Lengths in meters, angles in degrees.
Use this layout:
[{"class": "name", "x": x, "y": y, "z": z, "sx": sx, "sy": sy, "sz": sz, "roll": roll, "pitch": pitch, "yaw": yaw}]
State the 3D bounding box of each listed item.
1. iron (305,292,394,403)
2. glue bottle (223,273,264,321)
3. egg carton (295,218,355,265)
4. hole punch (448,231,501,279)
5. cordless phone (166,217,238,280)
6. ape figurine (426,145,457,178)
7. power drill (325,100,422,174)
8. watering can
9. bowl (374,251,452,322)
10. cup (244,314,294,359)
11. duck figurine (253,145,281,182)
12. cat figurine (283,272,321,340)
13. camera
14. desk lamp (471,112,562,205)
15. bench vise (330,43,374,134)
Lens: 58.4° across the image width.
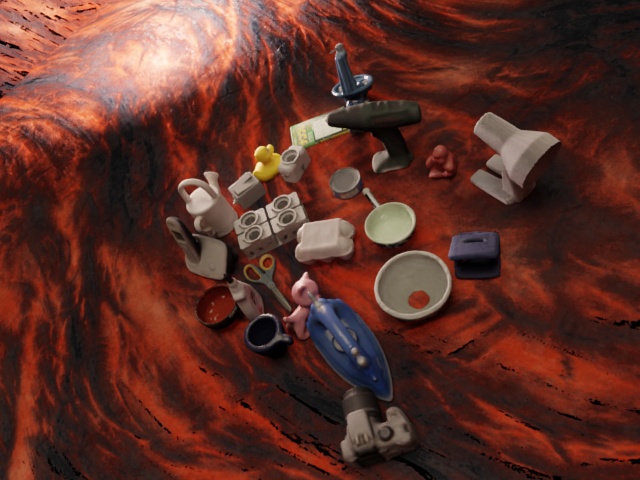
[{"class": "iron", "x": 0.057, "y": 0.213, "z": 1.179, "sx": 0.119, "sy": 0.142, "sz": 0.257, "roll": -38, "pitch": 50, "yaw": -6}, {"class": "glue bottle", "x": -0.180, "y": 0.125, "z": 1.329, "sx": 0.037, "sy": 0.174, "sz": 0.078, "roll": -23, "pitch": 50, "yaw": 7}, {"class": "egg carton", "x": 0.013, "y": 0.005, "z": 1.400, "sx": 0.150, "sy": 0.070, "sz": 0.107, "roll": -9, "pitch": 53, "yaw": 18}, {"class": "hole punch", "x": 0.331, "y": 0.021, "z": 1.232, "sx": 0.108, "sy": 0.091, "sz": 0.101, "roll": -4, "pitch": 54, "yaw": 21}, {"class": "cordless phone", "x": -0.307, "y": 0.016, "z": 1.459, "sx": 0.147, "sy": 0.186, "sz": 0.094, "roll": 10, "pitch": 61, "yaw": 30}, {"class": "ape figurine", "x": 0.298, "y": -0.196, "z": 1.406, "sx": 0.076, "sy": 0.092, "sz": 0.077, "roll": -35, "pitch": 49, "yaw": -4}, {"class": "power drill", "x": 0.151, "y": -0.266, "z": 1.447, "sx": 0.229, "sy": 0.209, "sz": 0.075, "roll": -13, "pitch": 52, "yaw": 15}, {"class": "watering can", "x": -0.308, "y": -0.105, "z": 1.542, "sx": 0.101, "sy": 0.195, "sz": 0.172, "roll": -22, "pitch": 50, "yaw": 8}, {"class": "bowl", "x": 0.205, "y": 0.111, "z": 1.233, "sx": 0.167, "sy": 0.075, "sz": 0.167, "roll": -12, "pitch": 52, "yaw": 16}, {"class": "cup", "x": -0.098, "y": 0.226, "z": 1.270, "sx": 0.117, "sy": 0.095, "sz": 0.092, "roll": 7, "pitch": 59, "yaw": 28}, {"class": "duck figurine", "x": -0.159, "y": -0.226, "z": 1.636, "sx": 0.077, "sy": 0.086, "sz": 0.105, "roll": 27, "pitch": 70, "yaw": 36}, {"class": "cat figurine", "x": -0.040, "y": 0.143, "z": 1.290, "sx": 0.067, "sy": 0.118, "sz": 0.128, "roll": 22, "pitch": 67, "yaw": 35}, {"class": "camera", "x": 0.098, "y": 0.345, "z": 1.091, "sx": 0.143, "sy": 0.101, "sz": 0.136, "roll": -22, "pitch": 50, "yaw": 8}, {"class": "desk lamp", "x": 0.418, "y": -0.174, "z": 1.256, "sx": 0.118, "sy": 0.214, "sz": 0.202, "roll": -42, "pitch": 50, "yaw": -9}, {"class": "bench vise", "x": 0.095, "y": -0.418, "z": 1.576, "sx": 0.121, "sy": 0.220, "sz": 0.207, "roll": -24, "pitch": 50, "yaw": 6}]
